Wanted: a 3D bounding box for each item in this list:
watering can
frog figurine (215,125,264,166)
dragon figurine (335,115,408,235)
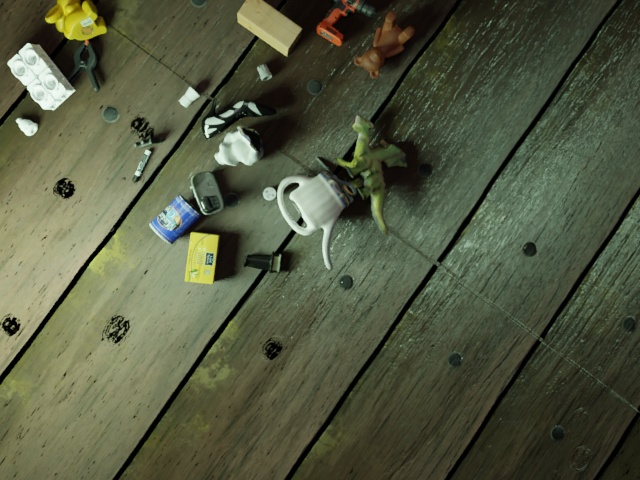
[{"bbox_3d":[0.005,-0.090,1.784,0.225,0.104,0.347,-36,93,-6],"label":"watering can"},{"bbox_3d":[-0.275,-0.307,1.768,0.136,0.125,0.157,44,123,-14],"label":"frog figurine"},{"bbox_3d":[0.210,-0.246,1.817,0.244,0.122,0.409,-33,96,-13],"label":"dragon figurine"}]
